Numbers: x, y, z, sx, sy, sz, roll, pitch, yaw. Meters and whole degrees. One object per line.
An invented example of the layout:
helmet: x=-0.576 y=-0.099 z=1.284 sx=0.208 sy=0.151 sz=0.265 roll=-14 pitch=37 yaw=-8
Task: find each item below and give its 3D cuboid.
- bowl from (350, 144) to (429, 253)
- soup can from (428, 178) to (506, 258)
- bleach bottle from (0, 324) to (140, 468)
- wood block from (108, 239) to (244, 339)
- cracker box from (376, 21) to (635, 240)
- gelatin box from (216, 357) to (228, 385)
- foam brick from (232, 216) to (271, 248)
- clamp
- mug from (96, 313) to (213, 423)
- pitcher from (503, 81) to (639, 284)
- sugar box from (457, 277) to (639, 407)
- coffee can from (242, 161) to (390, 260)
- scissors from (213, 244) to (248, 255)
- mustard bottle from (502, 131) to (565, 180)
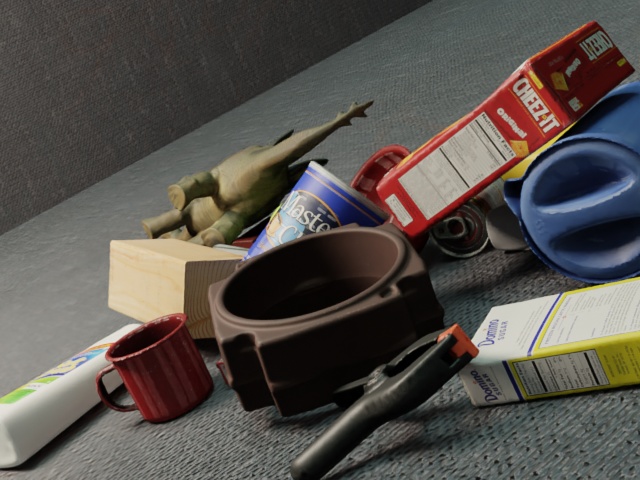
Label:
bowl: x=0.080 y=-0.023 z=1.199 sx=0.162 sy=0.055 sz=0.162 roll=-40 pitch=39 yaw=43
soup can: x=0.163 y=-0.032 z=1.163 sx=0.069 sy=0.068 sz=0.102 roll=-17 pitch=17 yaw=29
bleach bottle: x=-0.276 y=0.163 z=1.219 sx=0.103 sy=0.068 sz=0.250 roll=-14 pitch=15 yaw=45
wood block: x=-0.168 y=0.054 z=1.267 sx=0.090 sy=0.090 sz=0.206 roll=-1 pitch=7 yaw=-34
cracker box: x=0.172 y=-0.105 z=1.012 sx=0.214 sy=0.072 sz=0.163 roll=-39 pitch=-2 yaw=41
gelatin box: x=-0.051 y=0.112 z=1.088 sx=0.089 sy=0.030 sz=0.073 roll=-15 pitch=20 yaw=32
foam brick: x=-0.069 y=0.006 z=1.441 sx=0.078 sy=0.051 sz=0.053 roll=-36 pitch=19 yaw=-34
clamp: x=0.046 y=0.124 z=0.813 sx=0.172 sy=0.039 sz=0.120 roll=-41 pitch=11 yaw=40
mug: x=-0.172 y=0.138 z=1.093 sx=0.117 sy=0.081 sz=0.093 roll=-25 pitch=15 yaw=-2
pitcher: x=0.289 y=-0.064 z=0.984 sx=0.145 sy=0.149 sz=0.242 roll=-41 pitch=0 yaw=36
sugar box: x=0.197 y=0.073 z=0.792 sx=0.177 sy=0.048 sz=0.093 roll=-18 pitch=17 yaw=37
coffee can: x=-0.007 y=0.001 z=1.138 sx=0.140 sy=0.102 sz=0.103 roll=-54 pitch=16 yaw=2
scissors: x=-0.037 y=0.009 z=1.231 sx=0.202 sy=0.016 sz=0.096 roll=30 pitch=88 yaw=38
mustard bottle: x=0.220 y=-0.079 z=1.252 sx=0.192 sy=0.058 sz=0.096 roll=-20 pitch=16 yaw=22
